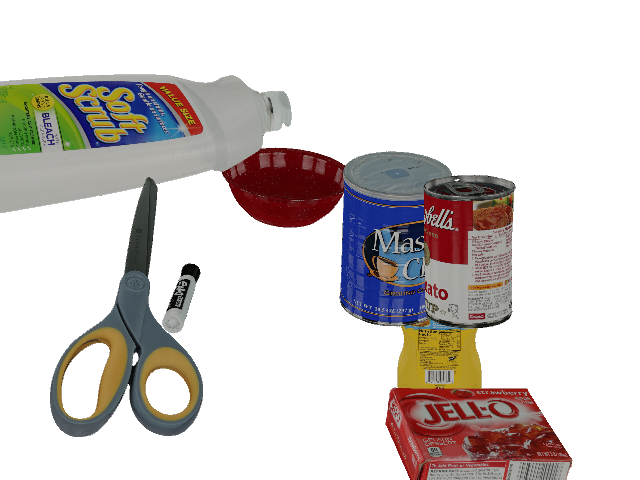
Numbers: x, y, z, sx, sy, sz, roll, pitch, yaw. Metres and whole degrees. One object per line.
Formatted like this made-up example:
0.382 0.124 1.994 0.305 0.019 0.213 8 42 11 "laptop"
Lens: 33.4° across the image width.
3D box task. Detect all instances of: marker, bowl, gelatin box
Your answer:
-0.130 0.052 1.010 0.020 0.020 0.121 0 22 2 "marker"
-0.043 -0.059 1.305 0.162 0.055 0.162 5 26 -3 "bowl"
0.089 0.115 0.614 0.089 0.030 0.073 3 24 -12 "gelatin box"

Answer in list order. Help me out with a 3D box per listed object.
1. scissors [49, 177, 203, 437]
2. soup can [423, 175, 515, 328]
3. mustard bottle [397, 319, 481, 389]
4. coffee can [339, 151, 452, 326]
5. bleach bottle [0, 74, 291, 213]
-0.100 0.042 0.665 0.096 0.201 0.016 21 -42 0 "scissors"
0.112 0.007 0.805 0.068 0.102 0.068 -2 17 0 "soup can"
0.133 0.087 1.197 0.096 0.192 0.058 0 23 7 "mustard bottle"
0.071 -0.003 1.036 0.103 0.140 0.103 1 27 -1 "coffee can"
-0.147 -0.086 0.801 0.250 0.102 0.068 -11 -31 -17 "bleach bottle"
